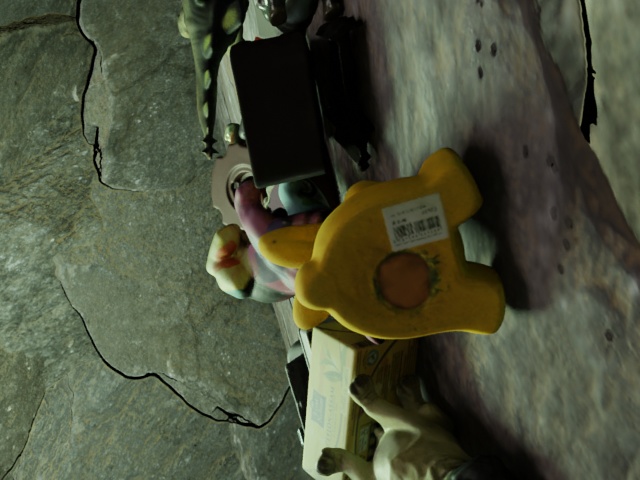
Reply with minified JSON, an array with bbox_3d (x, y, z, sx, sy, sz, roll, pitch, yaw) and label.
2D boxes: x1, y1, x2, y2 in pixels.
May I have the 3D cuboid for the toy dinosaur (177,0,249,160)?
[{"bbox_3d":[-0.147,-0.338,0.755,0.198,0.105,0.471,178,92,-75],"label":"toy dinosaur"}]

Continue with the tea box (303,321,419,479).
[{"bbox_3d":[0.042,0.170,0.569,0.068,0.098,0.169,18,107,47],"label":"tea box"}]

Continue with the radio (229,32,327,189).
[{"bbox_3d":[-0.037,-0.145,0.576,0.230,0.073,0.131,-95,-5,-72],"label":"radio"}]

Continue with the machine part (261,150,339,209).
[{"bbox_3d":[-0.042,-0.082,0.811,0.201,0.087,0.201,-135,29,-68],"label":"machine part"}]

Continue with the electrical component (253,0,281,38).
[{"bbox_3d":[-0.049,-0.282,0.664,0.078,0.045,0.102,23,138,39],"label":"electrical component"}]

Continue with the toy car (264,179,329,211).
[{"bbox_3d":[-0.001,-0.002,0.662,0.202,0.056,0.073,53,127,20],"label":"toy car"}]

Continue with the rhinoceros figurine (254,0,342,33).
[{"bbox_3d":[-0.027,-0.258,0.498,0.190,0.073,0.112,126,125,-77],"label":"rhinoceros figurine"}]

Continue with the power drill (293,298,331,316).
[{"bbox_3d":[0.020,0.168,0.904,0.232,0.086,0.207,98,147,-78],"label":"power drill"}]

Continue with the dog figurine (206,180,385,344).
[{"bbox_3d":[-0.006,0.035,0.567,0.219,0.108,0.191,43,122,23],"label":"dog figurine"}]

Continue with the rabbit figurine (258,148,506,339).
[{"bbox_3d":[0.044,0.012,0.408,0.121,0.162,0.173,64,-170,-13],"label":"rabbit figurine"}]

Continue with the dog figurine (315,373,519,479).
[{"bbox_3d":[0.117,0.212,0.472,0.191,0.172,0.121,20,95,46],"label":"dog figurine"}]

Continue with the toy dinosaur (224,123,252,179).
[{"bbox_3d":[-0.113,-0.117,1.070,0.192,0.131,0.404,28,128,52],"label":"toy dinosaur"}]

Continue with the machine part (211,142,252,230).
[{"bbox_3d":[-0.124,-0.095,0.979,0.180,0.056,0.179,6,100,33],"label":"machine part"}]

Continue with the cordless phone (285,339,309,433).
[{"bbox_3d":[0.000,0.204,0.771,0.184,0.089,0.146,149,104,-81],"label":"cordless phone"}]

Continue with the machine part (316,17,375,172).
[{"bbox_3d":[0.024,-0.140,0.511,0.084,0.039,0.138,-110,8,-48],"label":"machine part"}]

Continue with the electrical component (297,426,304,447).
[{"bbox_3d":[0.028,0.323,0.932,0.114,0.134,0.058,100,151,-63],"label":"electrical component"}]
